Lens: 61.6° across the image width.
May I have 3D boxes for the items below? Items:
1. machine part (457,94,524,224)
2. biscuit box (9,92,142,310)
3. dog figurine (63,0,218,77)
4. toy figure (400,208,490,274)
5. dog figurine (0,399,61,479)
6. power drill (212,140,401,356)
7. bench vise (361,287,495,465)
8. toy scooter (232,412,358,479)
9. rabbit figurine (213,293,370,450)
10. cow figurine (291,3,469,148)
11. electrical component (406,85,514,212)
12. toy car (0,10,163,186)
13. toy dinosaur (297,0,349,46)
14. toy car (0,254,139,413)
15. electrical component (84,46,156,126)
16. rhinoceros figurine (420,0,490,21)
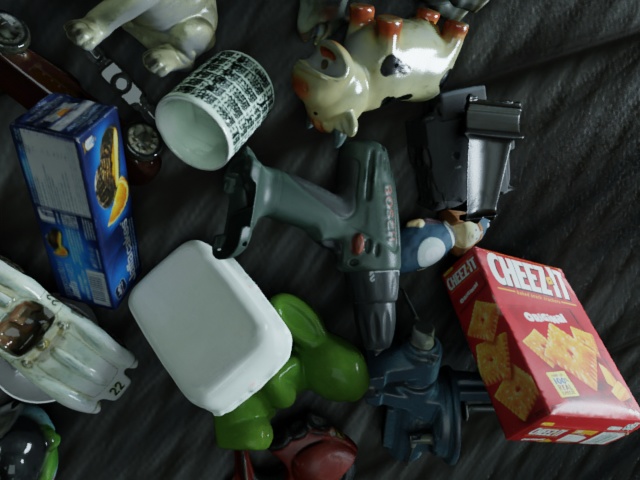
[{"bbox_3d":[0.184,-0.086,0.595,0.084,0.039,0.138,3,101,-23],"label":"machine part"},{"bbox_3d":[-0.211,-0.026,0.487,0.059,0.063,0.202,14,132,5],"label":"biscuit box"},{"bbox_3d":[-0.116,-0.246,0.442,0.190,0.172,0.121,-43,78,28],"label":"dog figurine"},{"bbox_3d":[0.147,-0.002,0.656,0.154,0.058,0.064,-20,147,-13],"label":"toy figure"},{"bbox_3d":[-0.325,0.299,0.562,0.191,0.109,0.219,-30,114,-11],"label":"dog figurine"},{"bbox_3d":[-0.001,-0.002,0.558,0.207,0.086,0.232,9,80,-24],"label":"power drill"},{"bbox_3d":[0.169,0.186,0.663,0.241,0.129,0.223,2,111,1],"label":"bench vise"},{"bbox_3d":[-0.050,0.264,0.652,0.184,0.075,0.135,-24,108,-5],"label":"toy scooter"},{"bbox_3d":[-0.032,0.139,0.606,0.170,0.121,0.159,-7,84,-1],"label":"rabbit figurine"},{"bbox_3d":[0.054,-0.171,0.555,0.195,0.086,0.127,-16,130,-34],"label":"cow figurine"},{"bbox_3d":[0.165,-0.111,0.634,0.115,0.058,0.134,-16,108,-14],"label":"electrical component"},{"bbox_3d":[-0.233,-0.125,0.496,0.202,0.089,0.053,40,57,-19],"label":"toy car"},{"bbox_3d":[-0.040,-0.390,0.478,0.192,0.131,0.404,-24,105,-23],"label":"toy dinosaur"},{"bbox_3d":[-0.261,0.086,0.495,0.201,0.056,0.073,44,75,-22],"label":"toy car"},{"bbox_3d":[-0.188,-0.148,0.514,0.021,0.063,0.094,-42,110,-3],"label":"electrical component"},{"bbox_3d":[0.175,-0.329,0.580,0.112,0.073,0.190,38,92,-11],"label":"rhinoceros figurine"}]
